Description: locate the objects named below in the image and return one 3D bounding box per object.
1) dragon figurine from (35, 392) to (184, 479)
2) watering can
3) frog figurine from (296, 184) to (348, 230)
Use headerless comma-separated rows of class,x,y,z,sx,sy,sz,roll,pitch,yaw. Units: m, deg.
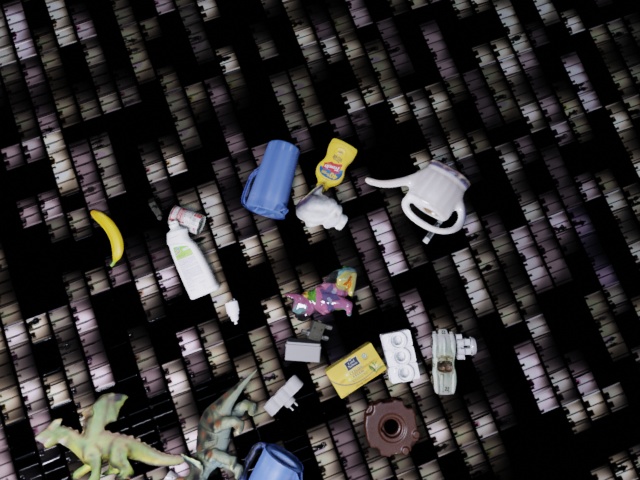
dragon figurine,-0.623,0.586,1.549,0.411,0.120,0.246,-3,75,-19
watering can,0.341,-0.171,1.691,0.348,0.103,0.226,35,81,6
frog figurine,0.005,-0.084,1.665,0.135,0.124,0.159,-38,94,26
